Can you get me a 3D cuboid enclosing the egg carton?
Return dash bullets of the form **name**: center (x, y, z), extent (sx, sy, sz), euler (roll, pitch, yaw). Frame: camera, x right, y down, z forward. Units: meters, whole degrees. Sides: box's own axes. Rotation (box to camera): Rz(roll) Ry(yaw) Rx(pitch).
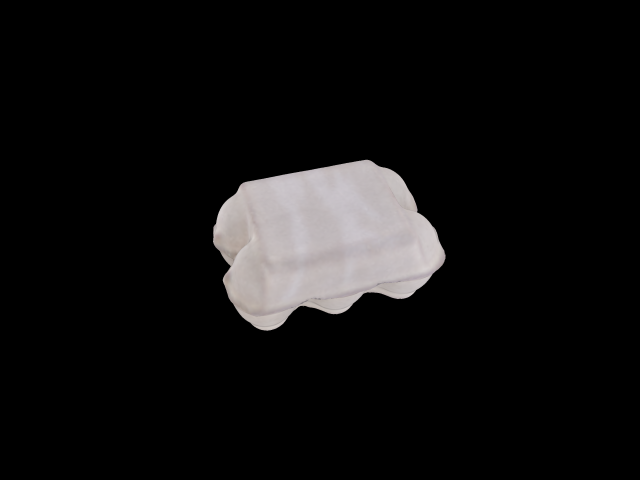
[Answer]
- **egg carton**: center (0.004, 0.001, 0.400), extent (0.150, 0.069, 0.107), euler (-13, 47, -12)
